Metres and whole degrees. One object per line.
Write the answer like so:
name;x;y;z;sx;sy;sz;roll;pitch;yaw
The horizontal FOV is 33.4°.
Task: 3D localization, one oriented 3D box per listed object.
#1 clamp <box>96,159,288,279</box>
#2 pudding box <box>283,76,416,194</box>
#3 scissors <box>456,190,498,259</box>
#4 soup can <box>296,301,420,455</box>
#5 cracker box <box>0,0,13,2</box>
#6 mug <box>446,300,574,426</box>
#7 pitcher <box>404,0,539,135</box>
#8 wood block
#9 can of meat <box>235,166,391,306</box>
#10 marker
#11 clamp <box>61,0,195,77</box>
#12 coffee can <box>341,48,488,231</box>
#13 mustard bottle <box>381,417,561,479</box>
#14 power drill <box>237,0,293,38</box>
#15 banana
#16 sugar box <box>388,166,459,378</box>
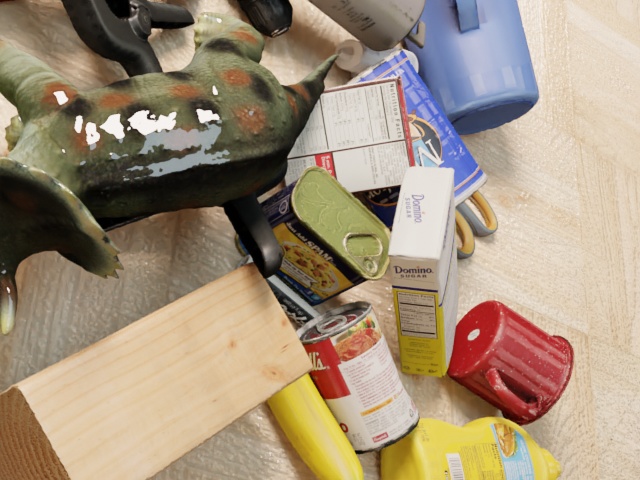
clamp;-0.072;-0.041;0.807;0.209;0.165;0.036;-52;151;-50
pudding box;0.020;-0.083;0.888;0.039;0.113;0.090;-47;128;-78
scissors;0.097;-0.057;1.026;0.201;0.016;0.096;38;49;-21
soup can;0.029;0.108;0.839;0.068;0.069;0.102;-35;104;-45
cracker box;-0.299;-0.267;0.744;0.163;0.072;0.214;-23;86;-46
mug;0.165;0.113;0.945;0.081;0.093;0.117;33;27;-19
pitcher;0.135;-0.236;1.064;0.148;0.145;0.243;-5;76;-42
wood block;-0.115;0.101;0.710;0.205;0.091;0.090;-29;90;-45
can of meat;-0.006;0.001;0.859;0.102;0.084;0.057;42;47;-18
marker;-0.018;0.056;0.868;0.121;0.020;0.020;41;48;-18
clamp;-0.144;-0.153;0.812;0.171;0.039;0.120;27;50;-60
coffee can;0.069;-0.085;0.953;0.140;0.103;0.102;56;45;-4
mustard bottle;0.139;0.200;0.907;0.191;0.058;0.096;6;67;-39
power drill;-0.037;-0.290;0.994;0.187;0.057;0.184;-32;96;-46
banana;-0.015;0.116;0.808;0.037;0.070;0.198;-28;82;-31
sugar box;0.087;0.030;0.882;0.176;0.048;0.093;75;23;-51
